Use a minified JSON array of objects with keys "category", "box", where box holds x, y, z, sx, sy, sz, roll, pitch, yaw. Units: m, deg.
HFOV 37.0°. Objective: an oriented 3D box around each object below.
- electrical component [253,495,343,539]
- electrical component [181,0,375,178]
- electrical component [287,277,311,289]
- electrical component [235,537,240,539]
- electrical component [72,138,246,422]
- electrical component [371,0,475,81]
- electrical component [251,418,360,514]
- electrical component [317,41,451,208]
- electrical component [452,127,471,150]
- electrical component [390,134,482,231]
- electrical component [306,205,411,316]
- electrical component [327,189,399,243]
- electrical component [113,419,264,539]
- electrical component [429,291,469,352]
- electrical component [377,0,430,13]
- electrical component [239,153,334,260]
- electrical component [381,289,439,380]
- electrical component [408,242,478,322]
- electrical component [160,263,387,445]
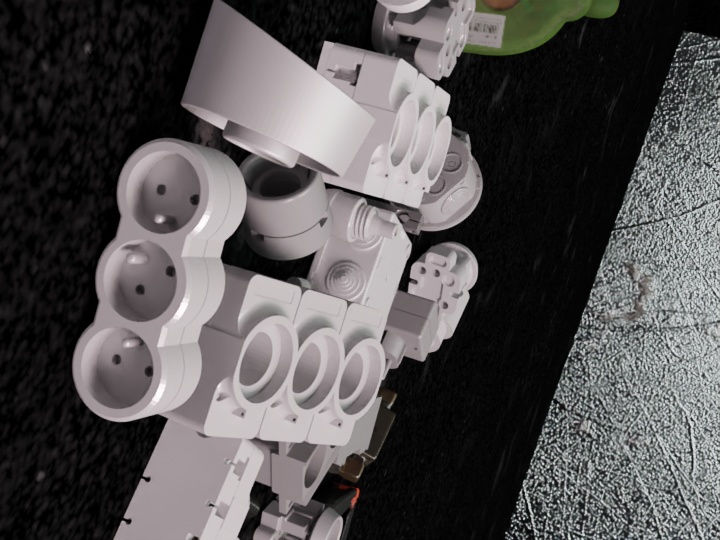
[{"category":"electrical component","box":[-0.047,0.211,0.876,0.066,0.055,0.048,-37,140,-63]},{"category":"electrical component","box":[-0.040,-0.089,0.547,0.064,0.099,0.099,-66,163,0]},{"category":"electrical component","box":[-0.042,0.039,0.749,0.055,0.048,0.066,16,91,-65]},{"category":"electrical component","box":[-0.110,0.208,0.699,0.079,0.043,0.077,75,36,-60]},{"category":"electrical component","box":[-0.093,0.005,0.543,0.074,0.052,0.138,0,106,-72]},{"category":"electrical component","box":[0.044,-0.179,0.785,0.058,0.057,0.078,80,32,-56]},{"category":"electrical component","box":[-0.040,0.103,0.781,0.121,0.063,0.078,-54,155,-47]},{"category":"electrical component","box":[0.016,-0.098,0.766,0.150,0.062,0.089,2,104,-72]},{"category":"electrical component","box":[0.078,-0.098,0.992,0.043,0.043,0.062,-51,155,-50]},{"category":"electrical component","box":[0.059,-0.077,0.892,0.080,0.080,0.051,-68,158,-15]},{"category":"electrical component","box":[0.000,0.000,0.832,0.099,0.048,0.099,53,55,-70]},{"category":"electrical component","box":[-0.002,-0.036,0.770,0.035,0.061,0.035,18,90,-73]},{"category":"electrical component","box":[-0.101,0.139,0.650,0.055,0.050,0.089,64,46,-65]},{"category":"electrical component","box":[0.083,0.053,1.152,0.043,0.043,0.081,84,29,-52]},{"category":"electrical component","box":[0.026,-0.206,0.723,0.066,0.048,0.055,-68,155,-17]},{"category":"electrical component","box":[-0.046,-0.042,0.643,0.047,0.055,0.055,81,30,-48]},{"category":"electrical component","box":[0.024,0.060,0.938,0.047,0.066,0.076,78,33,-58]},{"category":"electrical component","box":[0.086,0.006,1.096,0.057,0.058,0.078,-45,147,-52]},{"category":"electrical component","box":[-0.050,0.052,0.641,0.150,0.062,0.089,19,88,-58]}]
